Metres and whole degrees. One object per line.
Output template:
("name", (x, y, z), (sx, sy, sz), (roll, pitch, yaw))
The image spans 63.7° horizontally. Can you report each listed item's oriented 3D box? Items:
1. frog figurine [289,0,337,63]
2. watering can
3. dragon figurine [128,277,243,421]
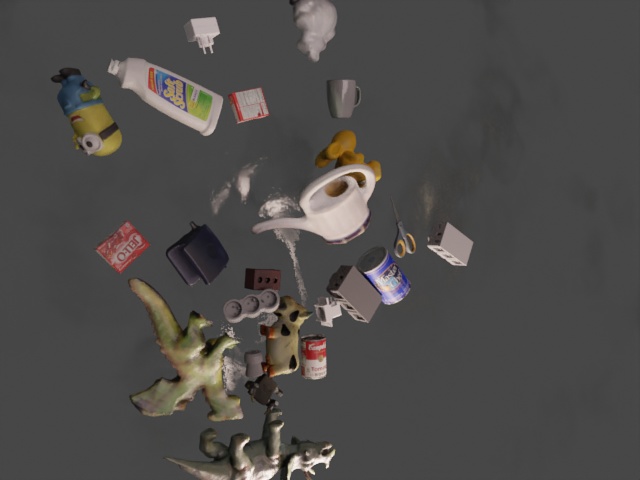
("frog figurine", (-0.016, -0.566, 1.378), (0.136, 0.122, 0.161), (19, 65, -55))
("watering can", (0.004, -0.069, 1.364), (0.347, 0.106, 0.220), (-32, 136, 1))
("dragon figurine", (-0.315, 0.278, 1.136), (0.405, 0.122, 0.245), (40, 74, -27))
